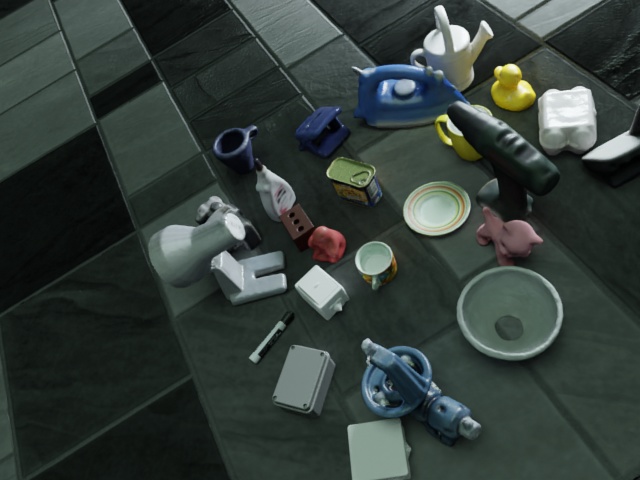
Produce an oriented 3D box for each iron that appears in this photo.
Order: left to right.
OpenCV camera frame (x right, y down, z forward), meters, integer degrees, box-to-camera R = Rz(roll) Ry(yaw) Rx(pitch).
[{"bbox_3d":[0.195,-0.335,1.263,0.257,0.142,0.119,2,59,21],"label":"iron"}]

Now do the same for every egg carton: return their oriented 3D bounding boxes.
[{"bbox_3d":[0.490,-0.237,1.137,0.107,0.070,0.150,-2,58,19],"label":"egg carton"}]

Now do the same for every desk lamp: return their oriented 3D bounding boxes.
[{"bbox_3d":[-0.195,0.035,1.119,0.203,0.214,0.118,-16,55,10],"label":"desk lamp"}]

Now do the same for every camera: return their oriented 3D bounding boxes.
[{"bbox_3d":[-0.225,-0.012,1.231,0.142,0.101,0.137,32,73,33],"label":"camera"}]

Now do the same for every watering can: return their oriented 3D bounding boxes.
[{"bbox_3d":[0.286,-0.429,1.257,0.173,0.194,0.100,-31,53,-1],"label":"watering can"}]

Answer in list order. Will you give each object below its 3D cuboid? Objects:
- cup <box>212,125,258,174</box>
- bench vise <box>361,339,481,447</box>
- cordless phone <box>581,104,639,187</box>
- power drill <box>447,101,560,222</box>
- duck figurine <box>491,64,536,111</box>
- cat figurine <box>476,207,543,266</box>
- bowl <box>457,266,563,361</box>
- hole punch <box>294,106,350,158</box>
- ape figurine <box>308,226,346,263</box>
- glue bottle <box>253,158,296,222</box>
[{"bbox_3d":[-0.184,-0.209,1.347,0.118,0.095,0.091,-39,54,-7],"label":"cup"},{"bbox_3d":[0.147,0.218,0.873,0.206,0.220,0.121,9,62,25],"label":"bench vise"},{"bbox_3d":[0.551,-0.197,1.017,0.147,0.185,0.094,-31,53,-1],"label":"cordless phone"},{"bbox_3d":[0.327,-0.132,1.042,0.076,0.209,0.228,-42,54,-9],"label":"power drill"},{"bbox_3d":[0.409,-0.331,1.217,0.077,0.086,0.104,-38,54,-6],"label":"duck figurine"},{"bbox_3d":[0.333,-0.011,1.018,0.067,0.118,0.127,-35,54,-4],"label":"cat figurine"},{"bbox_3d":[0.316,0.132,0.958,0.167,0.075,0.167,-9,56,14],"label":"bowl"},{"bbox_3d":[-0.003,-0.258,1.316,0.100,0.091,0.109,31,73,33],"label":"hole punch"},{"bbox_3d":[0.010,0.004,1.141,0.076,0.092,0.077,-33,53,-3],"label":"ape figurine"},{"bbox_3d":[-0.105,-0.114,1.208,0.037,0.173,0.078,14,64,27],"label":"glue bottle"}]
